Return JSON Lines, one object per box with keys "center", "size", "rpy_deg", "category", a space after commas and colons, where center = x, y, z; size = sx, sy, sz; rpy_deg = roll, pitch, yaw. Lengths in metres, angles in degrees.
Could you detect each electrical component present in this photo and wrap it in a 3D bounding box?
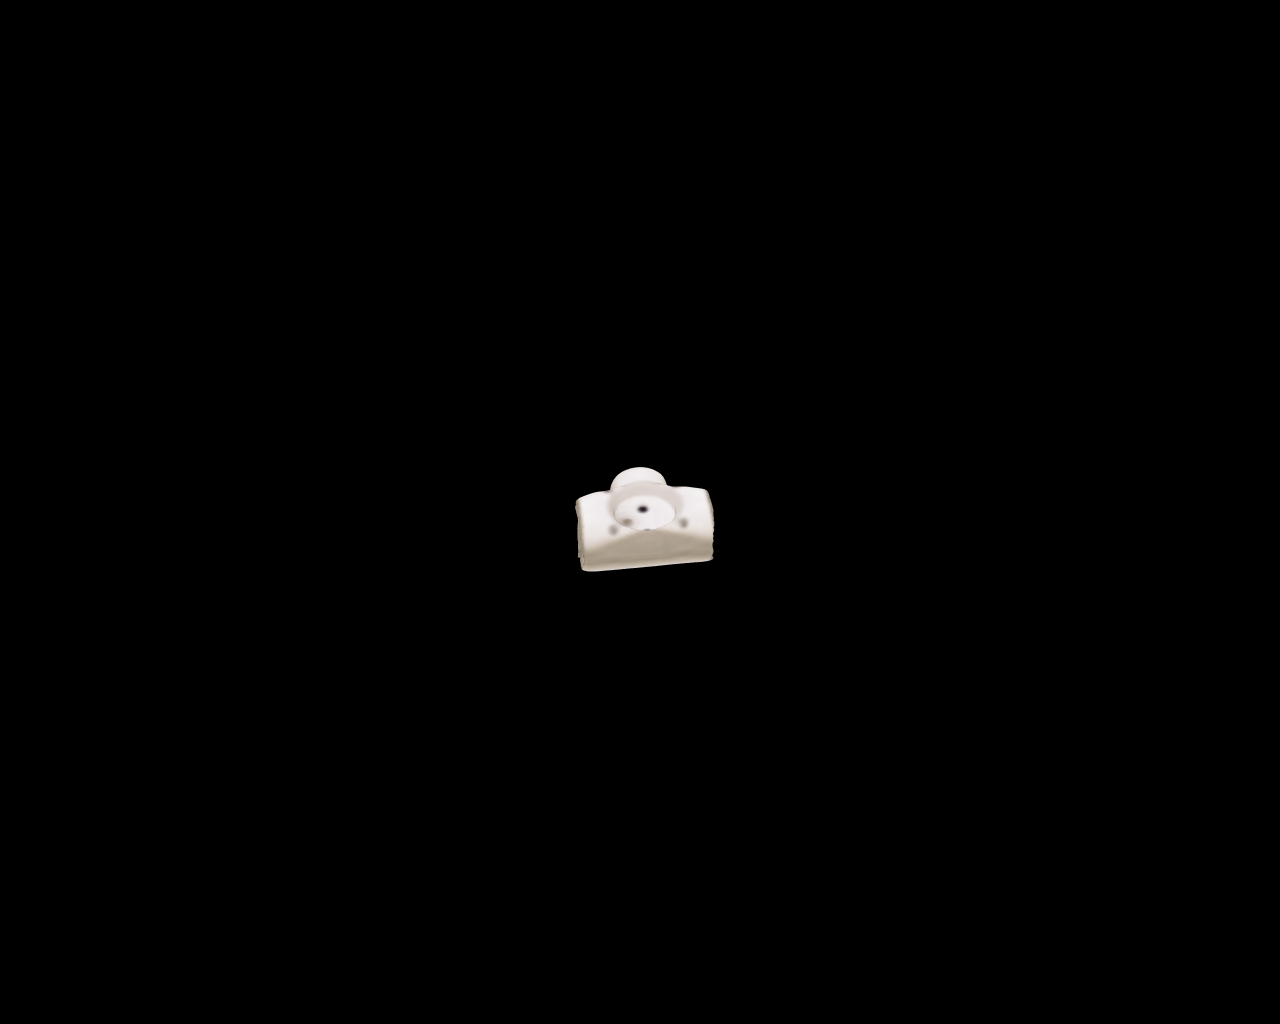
{"center": [0.001, -0.003, 0.650], "size": [0.077, 0.079, 0.044], "rpy_deg": [-4, -43, -4], "category": "electrical component"}
